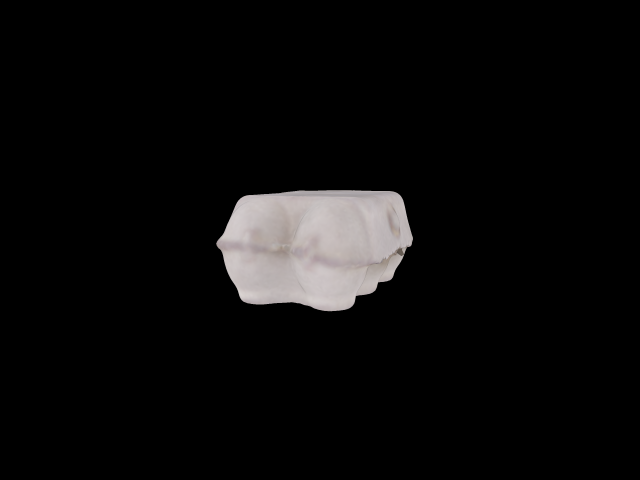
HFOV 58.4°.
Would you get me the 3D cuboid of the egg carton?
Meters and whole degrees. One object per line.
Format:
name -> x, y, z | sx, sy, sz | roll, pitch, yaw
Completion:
egg carton -> 0.004, 0.001, 0.400 | 0.107, 0.069, 0.151 | 2, 7, 20
